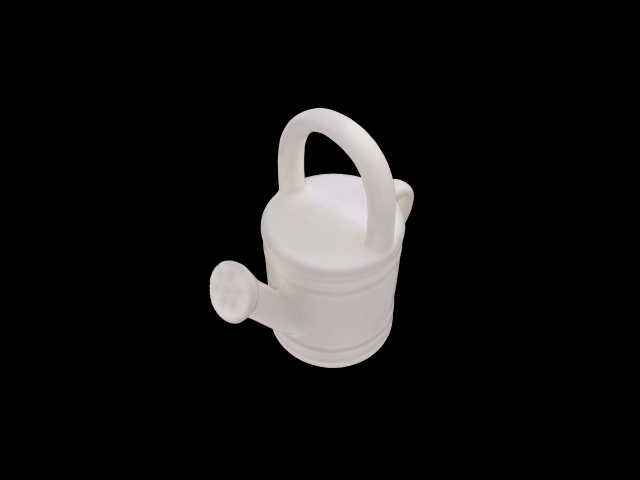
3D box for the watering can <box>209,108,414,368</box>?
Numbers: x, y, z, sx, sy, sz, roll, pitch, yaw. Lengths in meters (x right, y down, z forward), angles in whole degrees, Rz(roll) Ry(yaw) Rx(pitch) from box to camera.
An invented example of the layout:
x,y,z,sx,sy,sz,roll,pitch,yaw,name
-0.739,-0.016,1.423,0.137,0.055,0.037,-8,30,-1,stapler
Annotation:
x,y,z,sx,sy,sz,roll,pitch,yaw,name
0.005,0.003,0.399,0.100,0.194,0.173,18,49,16,watering can
